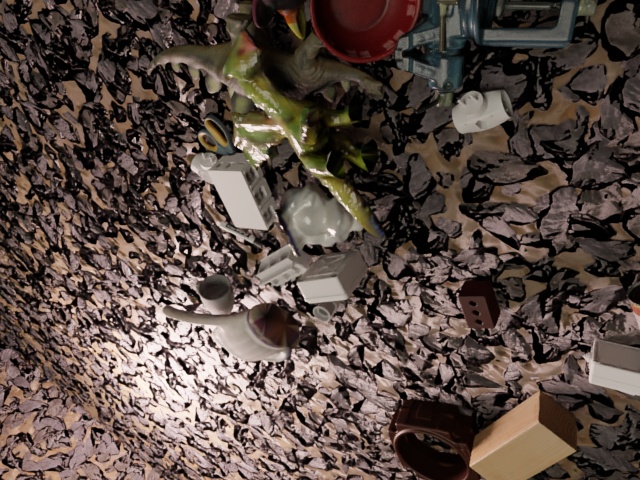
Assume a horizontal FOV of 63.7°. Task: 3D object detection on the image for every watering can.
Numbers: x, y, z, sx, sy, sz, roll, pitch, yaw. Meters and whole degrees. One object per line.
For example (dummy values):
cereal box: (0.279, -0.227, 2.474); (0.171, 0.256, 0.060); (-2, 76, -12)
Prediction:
watering can: (-0.198, 0.220, 1.273); (0.344, 0.106, 0.221); (32, 136, -28)

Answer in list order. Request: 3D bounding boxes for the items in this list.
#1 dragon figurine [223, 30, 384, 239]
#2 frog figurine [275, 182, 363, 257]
dragon figurine: (-0.040, -0.155, 0.875); (0.243, 0.124, 0.401); (12, 140, 35)
frog figurine: (0.003, -0.051, 1.012); (0.159, 0.124, 0.136); (-20, 105, 2)
